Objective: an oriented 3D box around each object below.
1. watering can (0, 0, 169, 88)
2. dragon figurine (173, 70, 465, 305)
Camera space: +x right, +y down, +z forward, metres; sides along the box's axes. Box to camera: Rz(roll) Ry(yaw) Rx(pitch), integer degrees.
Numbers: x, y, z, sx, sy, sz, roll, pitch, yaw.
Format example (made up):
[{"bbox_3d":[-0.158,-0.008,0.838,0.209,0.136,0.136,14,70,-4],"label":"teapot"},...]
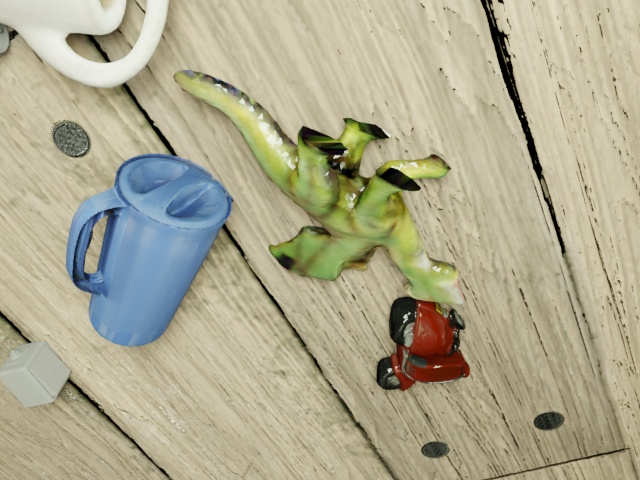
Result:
[{"bbox_3d":[-0.247,-0.312,0.456,0.224,0.106,0.340,5,118,1],"label":"watering can"},{"bbox_3d":[0.002,-0.032,0.626,0.410,0.125,0.237,24,129,-1],"label":"dragon figurine"}]
